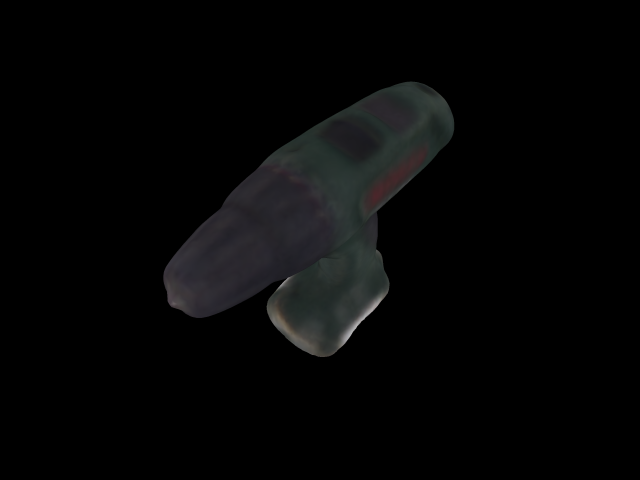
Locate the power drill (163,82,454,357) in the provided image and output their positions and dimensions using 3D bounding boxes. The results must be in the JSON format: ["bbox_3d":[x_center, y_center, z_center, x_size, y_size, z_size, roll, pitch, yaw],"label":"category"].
[{"bbox_3d":[0.004,0.001,0.400,0.075,0.208,0.230,36,66,19],"label":"power drill"}]
